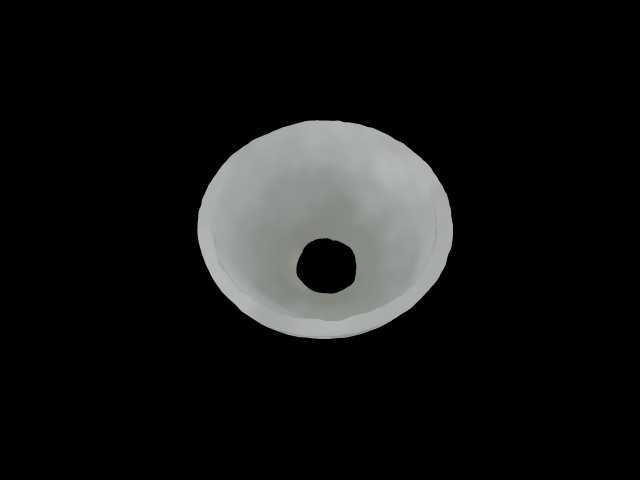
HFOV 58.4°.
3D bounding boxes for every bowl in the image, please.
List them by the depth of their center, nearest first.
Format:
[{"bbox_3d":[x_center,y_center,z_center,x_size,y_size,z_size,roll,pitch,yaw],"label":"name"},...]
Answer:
[{"bbox_3d":[0.004,0.001,0.400,0.167,0.075,0.167,0,58,0],"label":"bowl"}]
